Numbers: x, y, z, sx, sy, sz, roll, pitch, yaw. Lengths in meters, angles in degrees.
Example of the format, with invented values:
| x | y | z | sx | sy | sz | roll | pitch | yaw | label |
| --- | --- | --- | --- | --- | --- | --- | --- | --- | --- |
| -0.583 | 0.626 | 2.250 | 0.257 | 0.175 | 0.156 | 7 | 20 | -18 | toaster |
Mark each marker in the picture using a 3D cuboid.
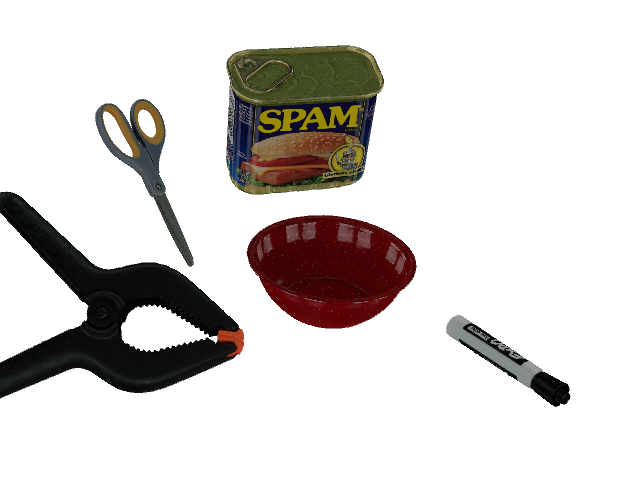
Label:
| x | y | z | sx | sy | sz | roll | pitch | yaw | label |
| --- | --- | --- | --- | --- | --- | --- | --- | --- | --- |
| 0.141 | 0.090 | 0.805 | 0.020 | 0.020 | 0.121 | 0 | 22 | -38 | marker |

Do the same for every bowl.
| x | y | z | sx | sy | sz | roll | pitch | yaw | label |
| --- | --- | --- | --- | --- | --- | --- | --- | --- | --- |
| 0.009 | 0.037 | 1.026 | 0.162 | 0.055 | 0.162 | 4 | 30 | -2 | bowl |

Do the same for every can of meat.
| x | y | z | sx | sy | sz | roll | pitch | yaw | label |
| --- | --- | --- | --- | --- | --- | --- | --- | --- | --- |
| -0.014 | -0.081 | 0.728 | 0.102 | 0.084 | 0.057 | -5 | 45 | -13 | can of meat |

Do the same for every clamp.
| x | y | z | sx | sy | sz | roll | pitch | yaw | label |
| --- | --- | --- | --- | --- | --- | --- | --- | --- | --- |
| -0.158 | 0.046 | 0.763 | 0.210 | 0.164 | 0.036 | 3 | -19 | -3 | clamp |

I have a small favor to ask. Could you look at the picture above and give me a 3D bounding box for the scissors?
| x | y | z | sx | sy | sz | roll | pitch | yaw | label |
| --- | --- | --- | --- | --- | --- | --- | --- | --- | --- |
| -0.180 | -0.076 | 1.209 | 0.016 | 0.201 | 0.096 | -20 | 22 | 42 | scissors |
